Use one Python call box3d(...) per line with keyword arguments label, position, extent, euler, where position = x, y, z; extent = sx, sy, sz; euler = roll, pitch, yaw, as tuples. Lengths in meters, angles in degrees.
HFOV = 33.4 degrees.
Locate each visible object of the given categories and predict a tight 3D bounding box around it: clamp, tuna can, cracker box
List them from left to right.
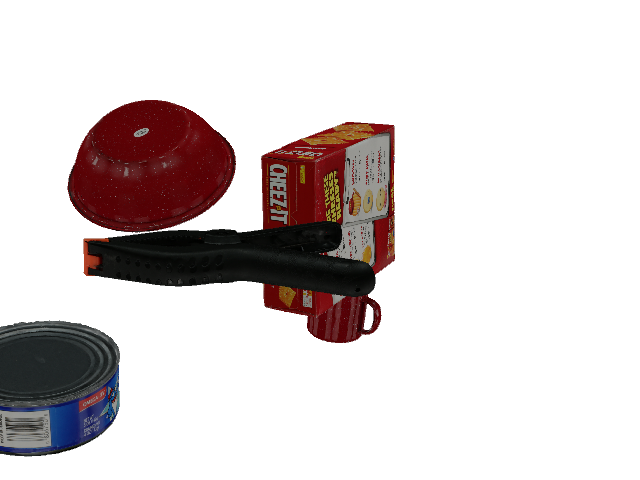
box3d(label="tuna can", position=(-0.148, 0.077, 0.562), extent=(0.086, 0.034, 0.086), euler=(2, 23, -1))
box3d(label="clamp", position=(-0.065, 0.013, 0.780), extent=(0.209, 0.036, 0.165), euler=(-2, 11, -14))
box3d(label="cracker box", position=(0.012, -0.031, 1.150), extent=(0.072, 0.164, 0.213), euler=(7, 18, 25))

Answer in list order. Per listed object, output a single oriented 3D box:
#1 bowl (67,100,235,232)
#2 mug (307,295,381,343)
box3d(label="bowl", position=(-0.162, -0.082, 0.997), extent=(0.162, 0.162, 0.055), euler=(0, -44, 7))
box3d(label="mug", position=(0.034, 0.097, 1.512), extent=(0.117, 0.081, 0.093), euler=(17, 23, 28))
